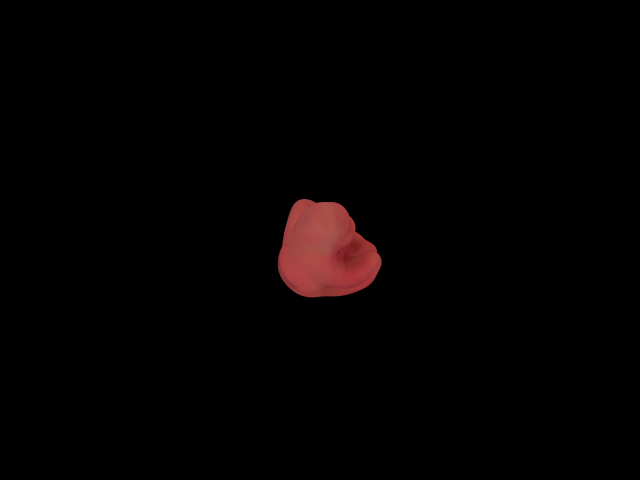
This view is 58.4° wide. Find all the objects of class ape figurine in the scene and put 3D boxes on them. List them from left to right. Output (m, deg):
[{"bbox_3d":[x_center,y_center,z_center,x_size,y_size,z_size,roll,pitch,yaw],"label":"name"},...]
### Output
[{"bbox_3d":[0.004,0.001,0.400,0.076,0.092,0.078,-27,76,-7],"label":"ape figurine"}]
